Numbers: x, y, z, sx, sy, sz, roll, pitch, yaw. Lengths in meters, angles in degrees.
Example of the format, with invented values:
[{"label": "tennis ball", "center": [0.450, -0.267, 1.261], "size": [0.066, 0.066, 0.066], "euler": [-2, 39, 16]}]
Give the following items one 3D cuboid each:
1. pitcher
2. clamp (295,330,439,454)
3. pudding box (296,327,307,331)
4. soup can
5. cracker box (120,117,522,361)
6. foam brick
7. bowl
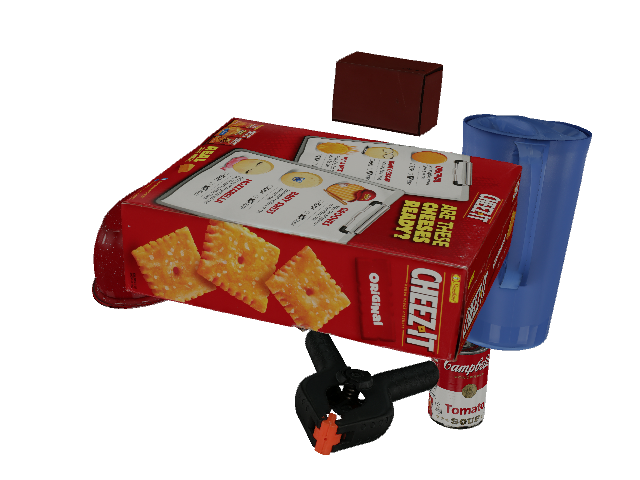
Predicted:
[{"label": "pitcher", "center": [0.204, -0.007, 1.135], "size": [0.148, 0.243, 0.145], "euler": [-9, 22, -39]}, {"label": "clamp", "center": [0.018, 0.118, 0.874], "size": [0.120, 0.039, 0.171], "euler": [14, 18, 21]}, {"label": "pudding box", "center": [0.001, 0.046, 1.095], "size": [0.113, 0.039, 0.090], "euler": [-23, 26, -27]}, {"label": "soup can", "center": [0.161, 0.160, 1.248], "size": [0.068, 0.102, 0.068], "euler": [1, 21, -1]}, {"label": "cracker box", "center": [0.006, -0.008, 0.683], "size": [0.214, 0.072, 0.164], "euler": [11, 28, 17]}, {"label": "foam brick", "center": [0.054, -0.121, 0.872], "size": [0.078, 0.051, 0.052], "euler": [13, 22, 20]}, {"label": "bowl", "center": [-0.132, -0.011, 0.908], "size": [0.162, 0.055, 0.162], "euler": [-20, 26, 10]}]
